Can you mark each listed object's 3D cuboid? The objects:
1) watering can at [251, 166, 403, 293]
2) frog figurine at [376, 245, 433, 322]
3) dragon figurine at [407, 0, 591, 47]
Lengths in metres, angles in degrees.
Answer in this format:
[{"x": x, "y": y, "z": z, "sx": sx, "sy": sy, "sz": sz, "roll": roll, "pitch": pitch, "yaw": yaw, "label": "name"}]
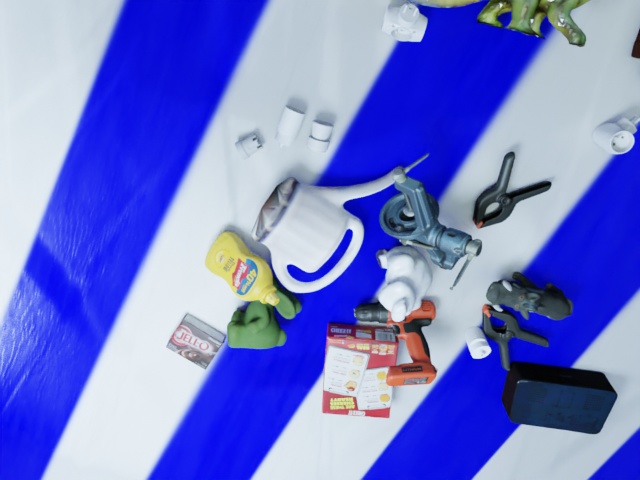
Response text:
[{"x": 0.003, "y": -0.054, "z": 1.067, "sx": 0.223, "sy": 0.105, "sz": 0.346, "roll": 32, "pitch": 98, "yaw": -15, "label": "watering can"}, {"x": 0.179, "y": 0.090, "z": 1.075, "sx": 0.122, "sy": 0.162, "sz": 0.135, "roll": -7, "pitch": 111, "yaw": 4, "label": "frog figurine"}, {"x": 0.368, "y": -0.468, "z": 0.864, "sx": 0.410, "sy": 0.125, "sz": 0.238, "roll": 15, "pitch": 118, "yaw": -3, "label": "dragon figurine"}]
